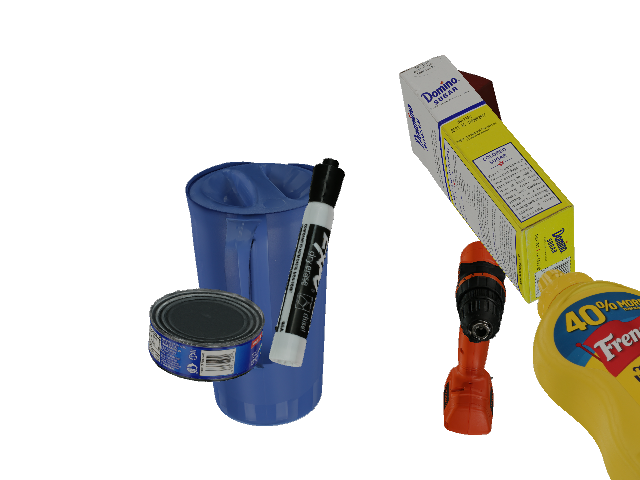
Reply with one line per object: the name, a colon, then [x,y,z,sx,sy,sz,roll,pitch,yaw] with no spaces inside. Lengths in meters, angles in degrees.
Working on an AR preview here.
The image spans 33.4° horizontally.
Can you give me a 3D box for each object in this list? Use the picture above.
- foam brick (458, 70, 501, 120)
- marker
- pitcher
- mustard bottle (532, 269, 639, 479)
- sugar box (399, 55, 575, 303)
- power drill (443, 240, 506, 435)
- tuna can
foam brick: [0.130,-0.108,0.977,0.053,0.078,0.051,-37,37,-19]
marker: [-0.007,0.011,0.603,0.020,0.121,0.020,12,-15,3]
pitcher: [-0.056,0.056,1.013,0.149,0.243,0.145,-20,31,-34]
mustard bottle: [0.179,0.076,0.620,0.096,0.058,0.192,-14,35,-12]
sugar box: [0.119,-0.047,0.772,0.048,0.176,0.093,-24,-38,-5]
power drill: [0.169,0.114,1.160,0.057,0.188,0.184,7,25,8]
tuna can: [-0.085,0.070,0.798,0.086,0.034,0.086,6,24,-3]
